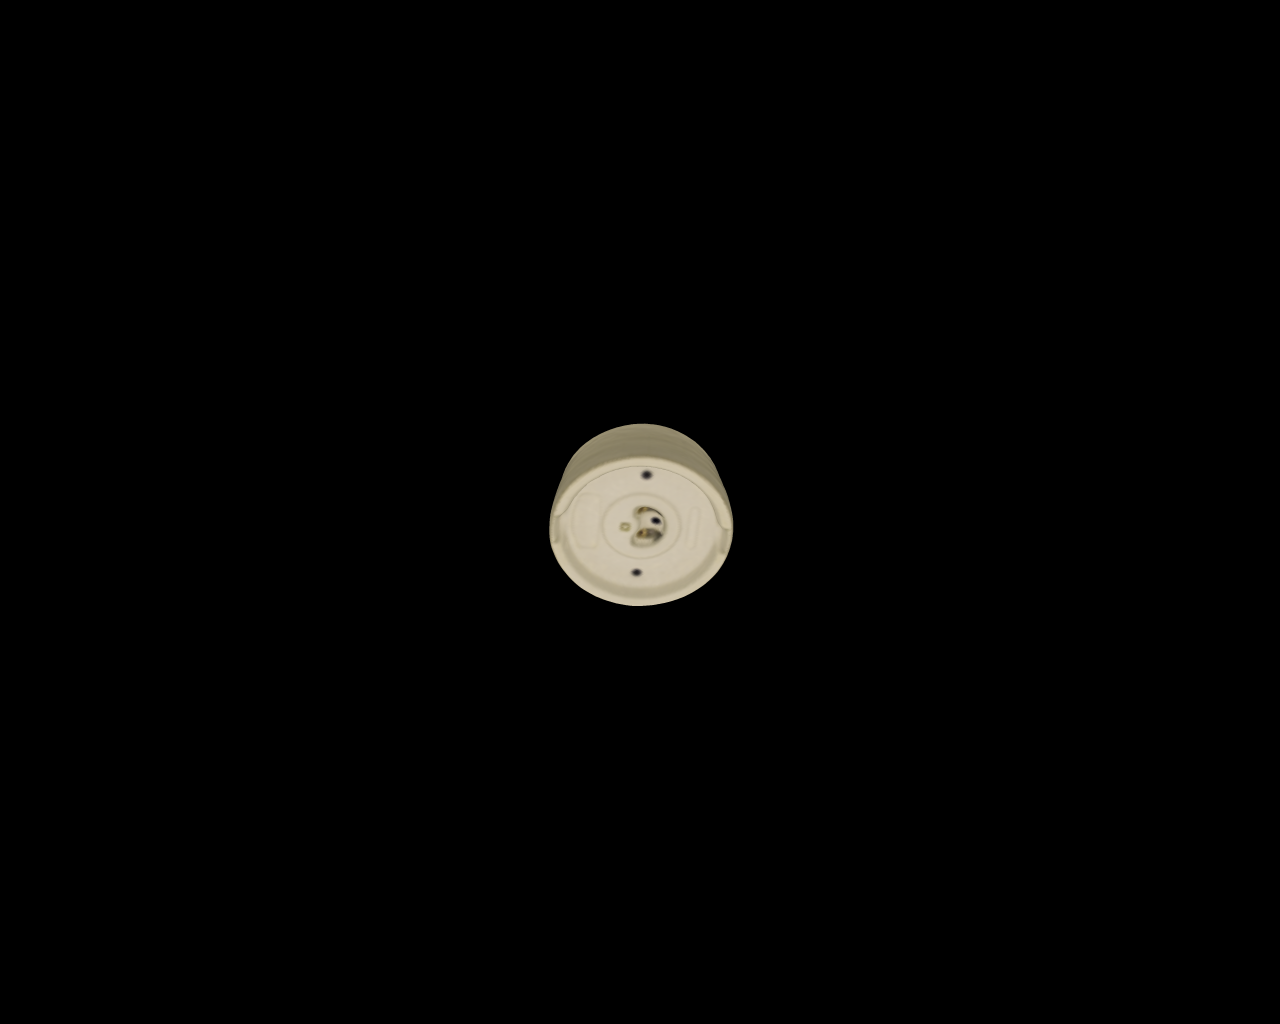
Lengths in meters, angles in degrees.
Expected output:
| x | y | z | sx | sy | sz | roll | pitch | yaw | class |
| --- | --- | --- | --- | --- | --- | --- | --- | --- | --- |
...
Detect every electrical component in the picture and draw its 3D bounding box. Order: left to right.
| x | y | z | sx | sy | sz | roll | pitch | yaw | class |
| --- | --- | --- | --- | --- | --- | --- | --- | --- | --- |
| 0.001 | -0.003 | 0.650 | 0.108 | 0.108 | 0.060 | 0 | 34 | 0 | electrical component |
